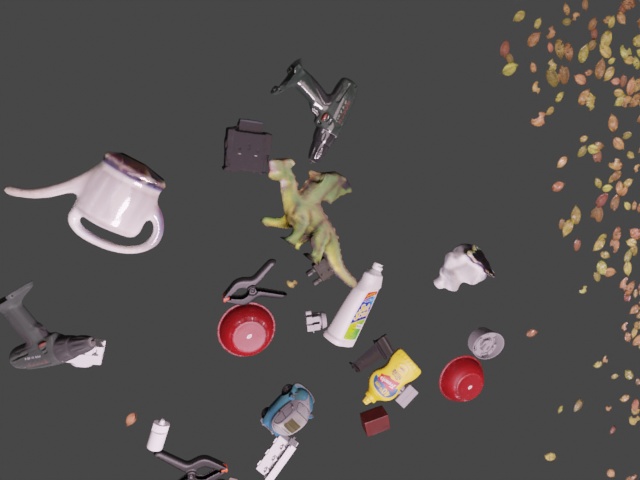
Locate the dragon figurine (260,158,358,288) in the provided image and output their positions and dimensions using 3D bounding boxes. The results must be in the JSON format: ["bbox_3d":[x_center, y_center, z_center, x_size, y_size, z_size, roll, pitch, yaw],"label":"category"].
[{"bbox_3d":[0.004,-0.069,1.367,0.406,0.244,0.123,36,-7,-25],"label":"dragon figurine"}]

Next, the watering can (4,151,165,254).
[{"bbox_3d":[-0.512,-0.107,1.193,0.345,0.224,0.105,30,2,-21],"label":"watering can"}]

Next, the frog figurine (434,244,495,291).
[{"bbox_3d":[0.418,0.090,1.537,0.136,0.126,0.157,29,-50,-29],"label":"frog figurine"}]
